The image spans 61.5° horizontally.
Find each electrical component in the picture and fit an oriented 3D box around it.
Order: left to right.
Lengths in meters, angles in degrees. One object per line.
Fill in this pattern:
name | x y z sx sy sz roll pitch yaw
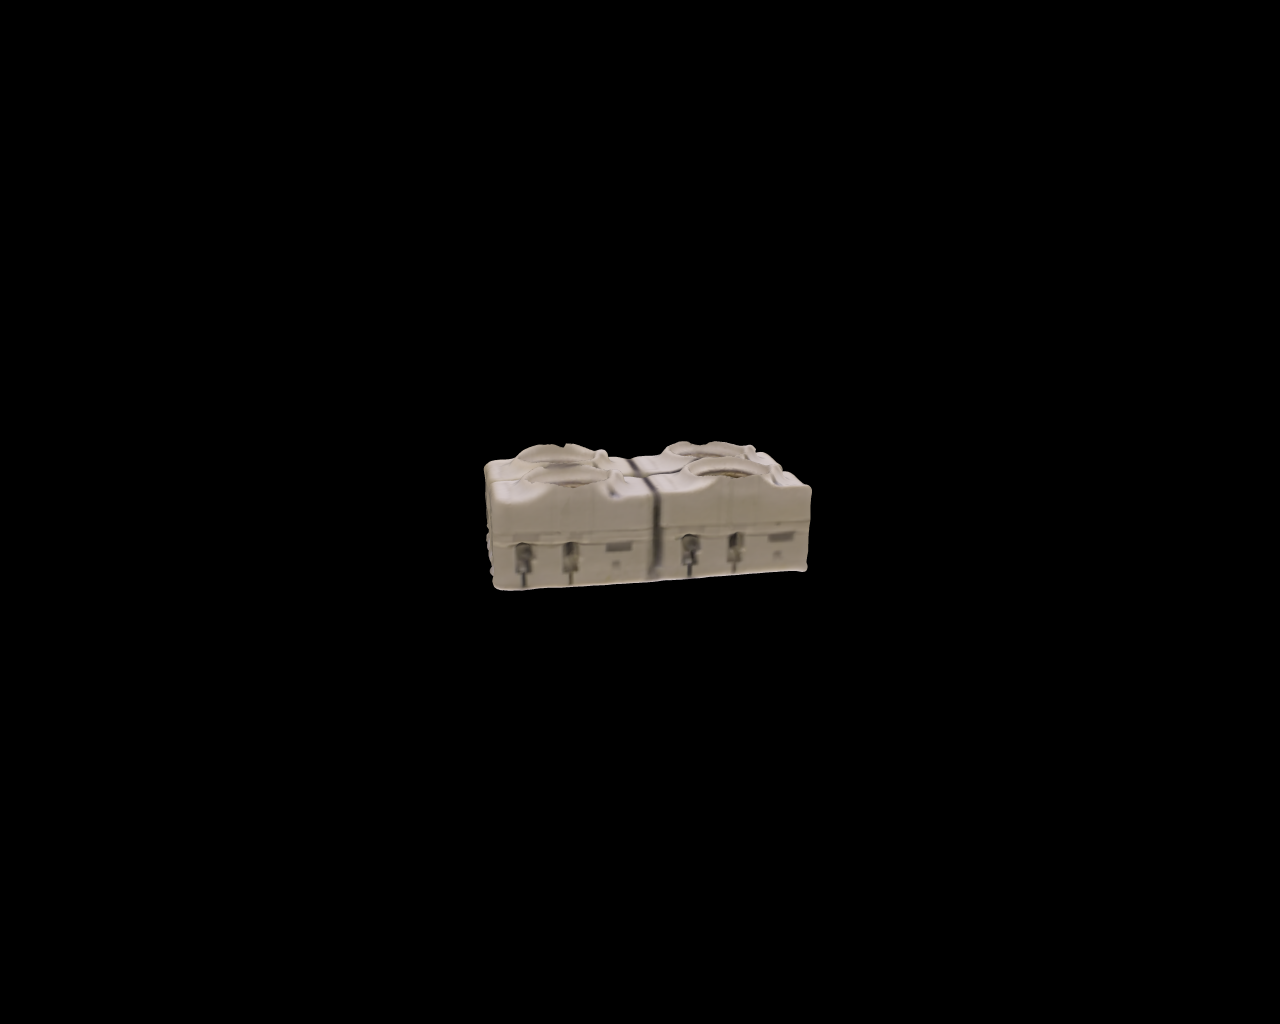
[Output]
electrical component | 0.001 -0.003 0.650 0.186 0.060 0.105 -3 16 -9
